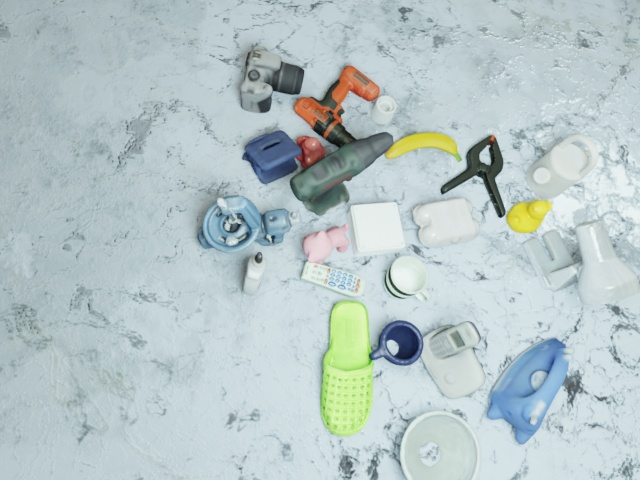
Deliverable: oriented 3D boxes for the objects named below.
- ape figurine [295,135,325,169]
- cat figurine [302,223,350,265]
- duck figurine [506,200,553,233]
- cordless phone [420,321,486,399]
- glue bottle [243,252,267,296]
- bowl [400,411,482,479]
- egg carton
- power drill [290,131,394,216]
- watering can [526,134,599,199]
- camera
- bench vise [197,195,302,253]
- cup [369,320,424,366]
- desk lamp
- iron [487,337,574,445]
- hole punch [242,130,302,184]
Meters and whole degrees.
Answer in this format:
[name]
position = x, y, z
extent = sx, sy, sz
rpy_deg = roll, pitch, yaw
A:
[ape figurine]
position = -0.022, -0.205, 1.295
extent = 0.076, 0.092, 0.078
rpy_deg = 7, 70, -8
[cat figurine]
position = 0.011, 0.004, 1.217
extent = 0.128, 0.117, 0.067
rpy_deg = -32, 80, -19
[duck figurine]
position = 0.500, -0.064, 1.352
extent = 0.105, 0.086, 0.077
rpy_deg = -20, 76, -17
[cordless phone]
position = 0.285, 0.238, 1.156
extent = 0.094, 0.185, 0.147
rpy_deg = -28, 79, -18
[glue bottle]
position = -0.127, 0.057, 1.143
extent = 0.037, 0.173, 0.078
rpy_deg = 15, 69, -5
[bowl]
position = 0.230, 0.427, 1.140
extent = 0.167, 0.074, 0.167
rpy_deg = 3, 71, -10
[egg carton]
position = 0.288, -0.039, 1.312
extent = 0.150, 0.069, 0.107
rpy_deg = -12, 74, -14
[power drill]
position = 0.037, -0.135, 1.221
extent = 0.230, 0.208, 0.075
rpy_deg = -29, 79, -18
[watering can]
position = 0.574, -0.173, 1.346
extent = 0.101, 0.194, 0.173
rpy_deg = 40, 69, 4
[camera]
position = -0.108, -0.374, 1.331
extent = 0.137, 0.100, 0.143
rpy_deg = 11, 70, -7
[bench vise]
position = -0.143, -0.053, 1.152
extent = 0.208, 0.219, 0.121
rpy_deg = -25, 78, -18
[cup]
position = 0.146, 0.224, 1.182
extent = 0.118, 0.095, 0.091
rpy_deg = -23, 77, -17
[desk lamp]
position = 0.573, 0.053, 1.259
extent = 0.118, 0.213, 0.203
rpy_deg = -19, 76, -16
[iron]
position = 0.465, 0.293, 1.196
extent = 0.118, 0.141, 0.259
rpy_deg = 39, 69, 4
[hole punch]
position = -0.108, -0.194, 1.275
extent = 0.109, 0.091, 0.101
rpy_deg = -29, 79, -18
